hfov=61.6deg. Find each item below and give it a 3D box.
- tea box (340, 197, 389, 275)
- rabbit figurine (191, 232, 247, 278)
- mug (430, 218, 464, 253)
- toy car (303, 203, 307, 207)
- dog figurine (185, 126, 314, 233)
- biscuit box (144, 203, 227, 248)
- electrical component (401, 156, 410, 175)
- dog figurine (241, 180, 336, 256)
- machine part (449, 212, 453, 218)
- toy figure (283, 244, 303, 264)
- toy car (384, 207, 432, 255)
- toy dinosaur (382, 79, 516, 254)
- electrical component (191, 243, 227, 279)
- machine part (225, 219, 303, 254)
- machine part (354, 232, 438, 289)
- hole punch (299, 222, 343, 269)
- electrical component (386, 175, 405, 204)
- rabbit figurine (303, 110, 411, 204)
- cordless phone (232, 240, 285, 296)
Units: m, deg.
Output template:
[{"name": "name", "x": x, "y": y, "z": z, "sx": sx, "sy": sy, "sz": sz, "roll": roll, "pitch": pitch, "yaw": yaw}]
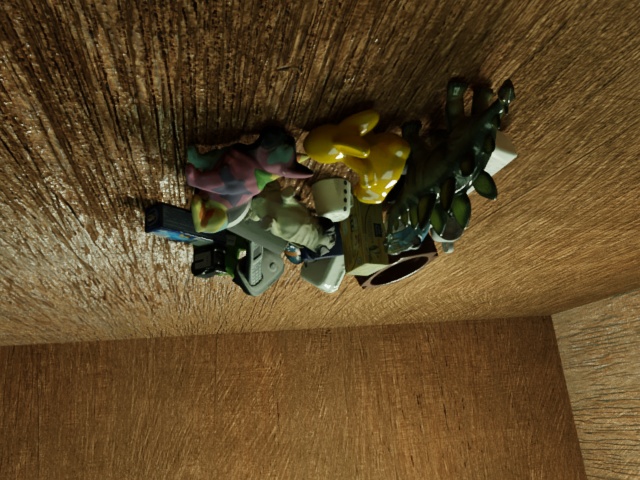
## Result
[{"name": "tea box", "x": 0.102, "y": -0.009, "z": 1.275, "sx": 0.068, "sy": 0.169, "sz": 0.098, "roll": 4, "pitch": 162, "yaw": -26}, {"name": "rabbit figurine", "x": -0.269, "y": 0.057, "z": 1.455, "sx": 0.159, "sy": 0.121, "sz": 0.170, "roll": 2, "pitch": 159, "yaw": -2}, {"name": "mug", "x": 0.334, "y": -0.020, "z": 1.427, "sx": 0.081, "sy": 0.109, "sz": 0.107, "roll": -13, "pitch": 176, "yaw": -2}, {"name": "toy car", "x": -0.125, "y": -0.052, "z": 1.266, "sx": 0.202, "sy": 0.056, "sz": 0.073, "roll": -13, "pitch": 167, "yaw": 28}, {"name": "dog figurine", "x": -0.122, "y": -0.105, "z": 0.949, "sx": 0.219, "sy": 0.108, "sz": 0.191, "roll": -4, "pitch": 123, "yaw": -3}, {"name": "biscuit box", "x": -0.313, "y": -0.030, "z": 1.265, "sx": 0.059, "sy": 0.063, "sz": 0.202, "roll": -16, "pitch": 159, "yaw": 33}, {"name": "electrical component", "x": 0.165, "y": -0.152, "z": 1.088, "sx": 0.063, "sy": 0.021, "sz": 0.094, "roll": 5, "pitch": 160, "yaw": -27}, {"name": "dog figurine", "x": -0.068, "y": -0.049, "z": 1.125, "sx": 0.121, "sy": 0.172, "sz": 0.190, "roll": -47, "pitch": 140, "yaw": 6}, {"name": "machine part", "x": 0.305, "y": -0.082, "z": 1.258, "sx": 0.084, "sy": 0.039, "sz": 0.139, "roll": 0, "pitch": -167, "yaw": 6}, {"name": "toy figure", "x": -0.070, "y": 0.021, "z": 1.382, "sx": 0.064, "sy": 0.058, "sz": 0.154, "roll": -17, "pitch": 159, "yaw": 0}, {"name": "toy car", "x": 0.205, "y": -0.042, "z": 1.299, "sx": 0.109, "sy": 0.162, "sz": 0.102, "roll": -19, "pitch": 114, "yaw": 49}, {"name": "toy dinosaur", "x": 0.202, "y": -0.113, "z": 0.933, "sx": 0.105, "sy": 0.198, "sz": 0.471, "roll": 3, "pitch": 159, "yaw": -15}, {"name": "electrical component", "x": -0.285, "y": 0.055, "z": 1.325, "sx": 0.119, "sy": 0.075, "sz": 0.047, "roll": -10, "pitch": 163, "yaw": 31}, {"name": "machine part", "x": -0.145, "y": -0.037, "z": 1.168, "sx": 0.243, "sy": 0.079, "sz": 0.079, "roll": 27, "pitch": 153, "yaw": -12}, {"name": "machine part", "x": 0.199, "y": 0.049, "z": 1.453, "sx": 0.201, "sy": 0.087, "sz": 0.201, "roll": -7, "pitch": 156, "yaw": -34}, {"name": "hole punch", "x": -0.003, "y": -0.004, "z": 1.338, "sx": 0.092, "sy": 0.142, "sz": 0.115, "roll": -10, "pitch": 175, "yaw": 19}, {"name": "electrical component", "x": 0.226, "y": -0.113, "z": 1.169, "sx": 0.134, "sy": 0.058, "sz": 0.115, "roll": -20, "pitch": 159, "yaw": 38}, {"name": "rabbit figurine", "x": 0.057, "y": -0.149, "z": 0.924, "sx": 0.173, "sy": 0.122, "sz": 0.162, "roll": 17, "pitch": 166, "yaw": -7}, {"name": "cordless phone", "x": -0.147, "y": 0.034, "z": 1.326, "sx": 0.089, "sy": 0.146, "sz": 0.184, "roll": 29, "pitch": 133, "yaw": 19}]
